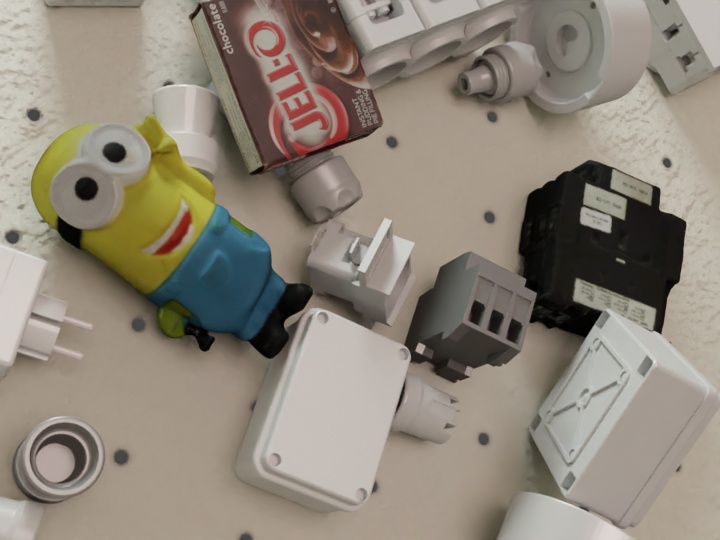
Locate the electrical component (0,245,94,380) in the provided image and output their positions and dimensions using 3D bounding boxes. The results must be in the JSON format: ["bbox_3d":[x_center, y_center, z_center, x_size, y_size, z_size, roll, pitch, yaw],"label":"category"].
[{"bbox_3d":[-0.195,0.030,0.626,0.077,0.047,0.065,21,67,-18],"label":"electrical component"}]

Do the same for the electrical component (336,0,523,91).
[{"bbox_3d":[0.038,-0.178,0.770,0.150,0.089,0.061,-26,86,-28],"label":"electrical component"}]

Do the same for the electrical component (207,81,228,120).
[{"bbox_3d":[-0.077,-0.113,0.728,0.046,0.040,0.040,47,62,1],"label":"electrical component"}]

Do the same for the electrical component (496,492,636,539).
[{"bbox_3d":[0.135,0.197,0.694,0.108,0.108,0.060,35,70,-11],"label":"electrical component"}]

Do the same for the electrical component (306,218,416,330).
[{"bbox_3d":[0.000,0.000,0.710,0.064,0.081,0.042,20,63,14],"label":"electrical component"}]

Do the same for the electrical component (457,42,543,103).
[{"bbox_3d":[0.104,-0.148,0.817,0.062,0.043,0.043,-19,83,-26],"label":"electrical component"}]

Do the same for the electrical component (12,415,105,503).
[{"bbox_3d":[-0.172,0.108,0.609,0.045,0.055,0.045,7,72,-22],"label":"electrical component"}]

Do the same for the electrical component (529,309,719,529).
[{"bbox_3d":[0.172,0.096,0.716,0.056,0.108,0.108,28,102,-12],"label":"electrical component"}]

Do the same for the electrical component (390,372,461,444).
[{"bbox_3d":[0.039,0.093,0.719,0.046,0.040,0.040,25,66,-23],"label":"electrical component"}]

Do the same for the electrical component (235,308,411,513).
[{"bbox_3d":[-0.022,0.090,0.681,0.078,0.057,0.113,25,66,-16],"label":"electrical component"}]

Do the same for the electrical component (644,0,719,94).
[{"bbox_3d":[0.308,-0.220,0.919,0.150,0.062,0.089,-27,87,-28],"label":"electrical component"}]

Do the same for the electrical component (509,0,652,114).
[{"bbox_3d":[0.173,-0.176,0.823,0.060,0.108,0.108,-12,80,-33],"label":"electrical component"}]

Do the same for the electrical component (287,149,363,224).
[{"bbox_3d":[-0.029,-0.066,0.732,0.043,0.043,0.062,-32,88,-28],"label":"electrical component"}]

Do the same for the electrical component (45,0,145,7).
[{"bbox_3d":[-0.176,-0.219,0.709,0.066,0.047,0.076,-6,78,-26],"label":"electrical component"}]

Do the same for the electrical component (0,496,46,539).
[{"bbox_3d":[-0.203,0.143,0.595,0.046,0.040,0.040,21,67,-11],"label":"electrical component"}]

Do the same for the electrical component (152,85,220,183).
[{"bbox_3d":[-0.114,-0.086,0.699,0.045,0.045,0.055,6,73,-23],"label":"electrical component"}]
